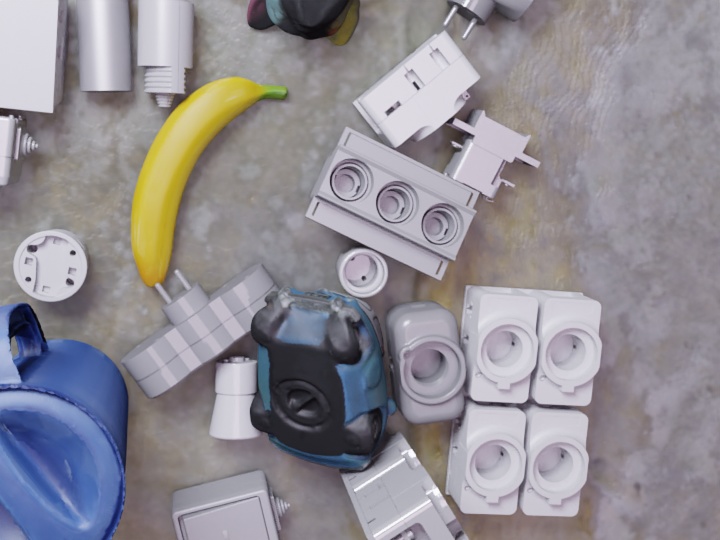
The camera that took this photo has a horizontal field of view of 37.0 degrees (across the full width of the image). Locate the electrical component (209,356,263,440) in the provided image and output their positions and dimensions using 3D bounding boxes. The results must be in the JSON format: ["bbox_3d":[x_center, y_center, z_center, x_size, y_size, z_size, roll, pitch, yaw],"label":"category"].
[{"bbox_3d":[-0.103,0.104,0.892,0.044,0.044,0.065,1,93,-8],"label":"electrical component"}]

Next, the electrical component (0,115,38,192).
[{"bbox_3d":[-0.298,-0.092,0.826,0.096,0.062,0.061,7,96,-9],"label":"electrical component"}]

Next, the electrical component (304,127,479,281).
[{"bbox_3d":[0.024,-0.052,0.875,0.121,0.063,0.078,25,85,-11],"label":"electrical component"}]

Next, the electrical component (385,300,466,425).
[{"bbox_3d":[0.055,0.078,0.901,0.054,0.059,0.095,-7,98,-7],"label":"electrical component"}]

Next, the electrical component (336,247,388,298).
[{"bbox_3d":[0.000,0.000,0.890,0.040,0.046,0.040,-1,97,-8],"label":"electrical component"}]

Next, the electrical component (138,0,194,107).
[{"bbox_3d":[-0.153,-0.169,0.847,0.043,0.043,0.081,1,97,-9],"label":"electrical component"}]

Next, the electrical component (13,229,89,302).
[{"bbox_3d":[-0.242,-0.006,0.853,0.055,0.047,0.055,-1,97,-8],"label":"electrical component"}]

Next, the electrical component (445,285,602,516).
[{"bbox_3d":[0.139,0.112,0.918,0.105,0.060,0.186,4,97,-9],"label":"electrical component"}]

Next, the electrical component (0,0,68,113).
[{"bbox_3d":[-0.302,-0.174,0.810,0.150,0.061,0.089,5,106,-9],"label":"electrical component"}]

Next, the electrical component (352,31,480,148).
[{"bbox_3d":[0.048,-0.143,0.876,0.089,0.050,0.055,-40,101,-2],"label":"electrical component"}]

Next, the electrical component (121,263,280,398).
[{"bbox_3d":[-0.136,0.035,0.871,0.138,0.052,0.073,-35,101,-4],"label":"electrical component"}]

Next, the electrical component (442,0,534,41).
[{"bbox_3d":[0.097,-0.226,0.876,0.077,0.043,0.079,32,92,-11],"label":"electrical component"}]

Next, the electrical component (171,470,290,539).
[{"bbox_3d":[-0.104,0.210,0.894,0.096,0.061,0.061,-13,99,-7],"label":"electrical component"}]

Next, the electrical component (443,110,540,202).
[{"bbox_3d":[0.103,-0.095,0.895,0.081,0.042,0.063,26,95,-10],"label":"electrical component"}]

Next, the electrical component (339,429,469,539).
[{"bbox_3d":[0.043,0.202,0.851,0.060,0.186,0.105,-32,101,-3],"label":"electrical component"}]
